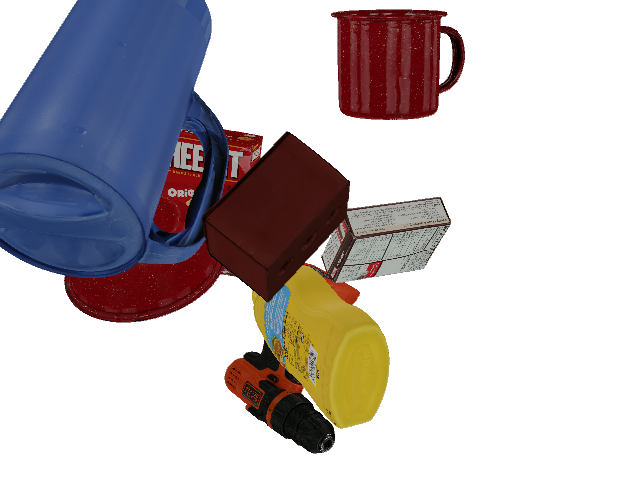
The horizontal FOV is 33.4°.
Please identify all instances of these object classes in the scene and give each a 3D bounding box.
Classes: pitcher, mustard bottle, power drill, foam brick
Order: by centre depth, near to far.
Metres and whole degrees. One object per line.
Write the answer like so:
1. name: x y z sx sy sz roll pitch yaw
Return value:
1. foam brick: -0.026 -0.014 0.637 0.051 0.078 0.053 37 -20 15
2. pitcher: -0.153 -0.097 0.813 0.145 0.242 0.149 -6 -42 24
3. mustard bottle: -0.011 0.076 0.930 0.058 0.096 0.192 -11 28 -25
4. power drill: -0.024 0.128 1.220 0.057 0.188 0.185 15 10 -45

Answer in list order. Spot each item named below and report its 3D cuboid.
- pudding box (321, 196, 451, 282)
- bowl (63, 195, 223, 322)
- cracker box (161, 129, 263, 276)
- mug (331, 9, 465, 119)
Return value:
1. pudding box: 0.066 0.000 1.092 0.113 0.039 0.090 -10 -30 -22
2. bowl: -0.174 0.004 1.025 0.162 0.055 0.162 -6 40 5
3. cracker box: -0.184 -0.062 1.617 0.164 0.214 0.072 10 20 6
4. mug: 0.066 -0.144 0.867 0.117 0.081 0.093 -9 17 -27
